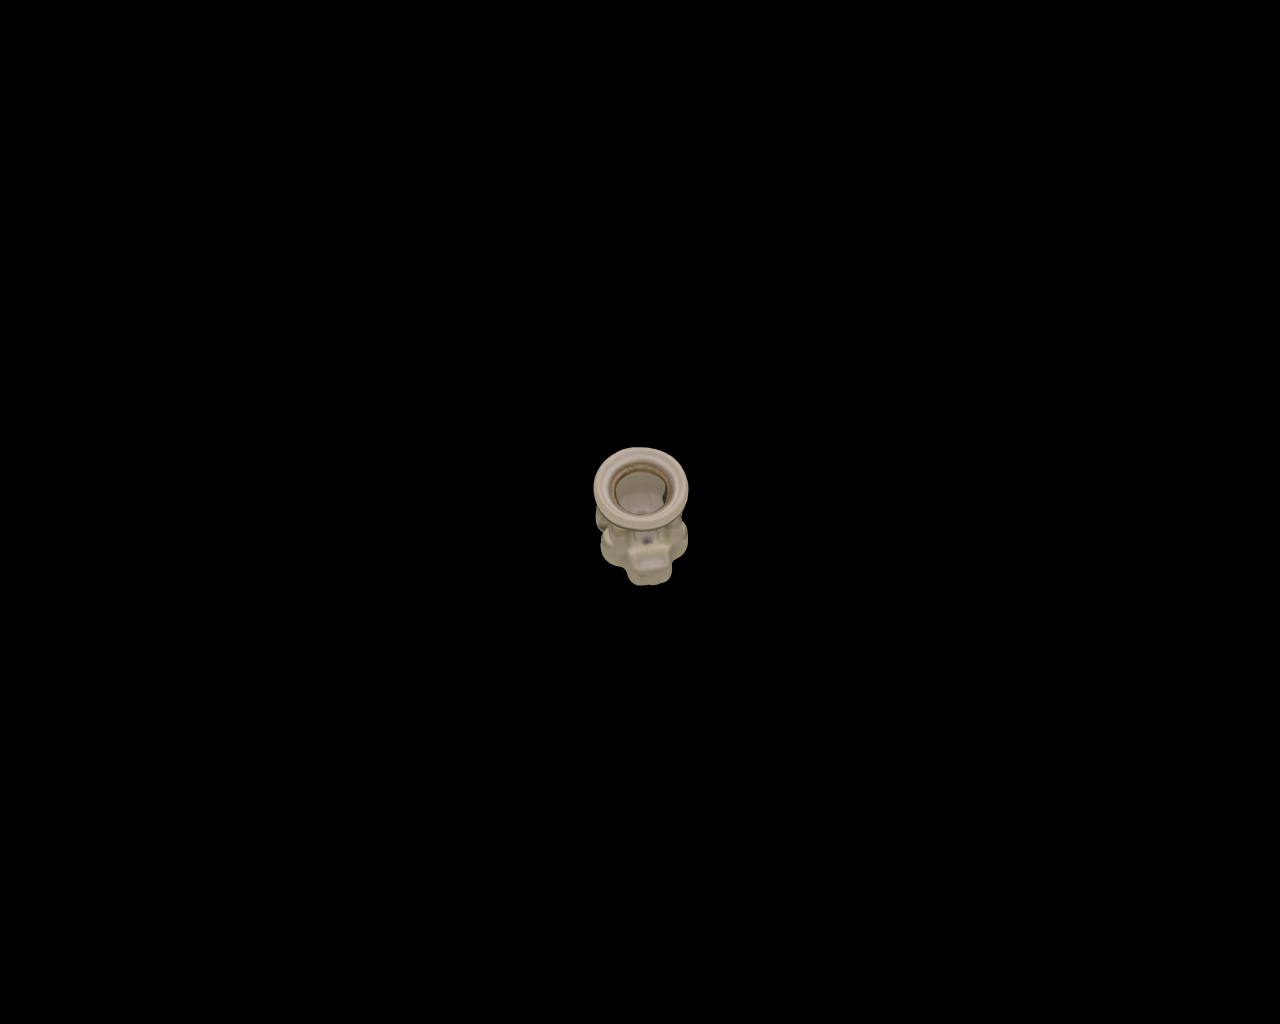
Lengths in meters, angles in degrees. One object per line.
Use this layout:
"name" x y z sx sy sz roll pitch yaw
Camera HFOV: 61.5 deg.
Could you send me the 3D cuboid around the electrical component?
"electrical component" 0.001 -0.003 0.650 0.058 0.078 0.056 -7 -32 -5
